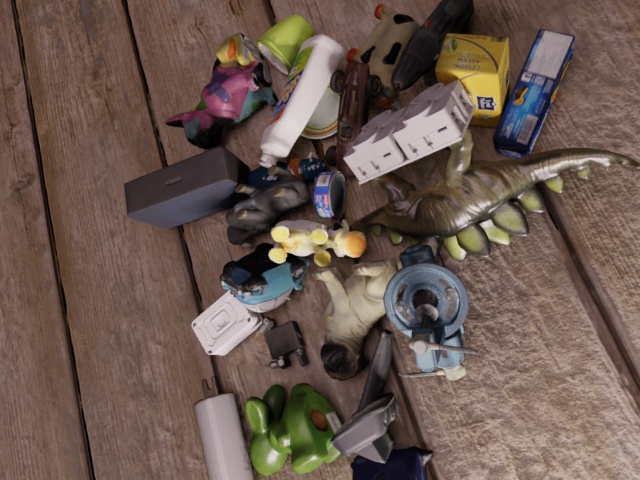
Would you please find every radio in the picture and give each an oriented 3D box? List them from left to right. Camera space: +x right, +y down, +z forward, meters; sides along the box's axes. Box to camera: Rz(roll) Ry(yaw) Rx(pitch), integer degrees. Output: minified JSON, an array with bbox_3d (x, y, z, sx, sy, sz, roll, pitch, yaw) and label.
[{"bbox_3d":[-0.250,-0.095,1.047,0.230,0.131,0.073,-16,73,18],"label":"radio"}]

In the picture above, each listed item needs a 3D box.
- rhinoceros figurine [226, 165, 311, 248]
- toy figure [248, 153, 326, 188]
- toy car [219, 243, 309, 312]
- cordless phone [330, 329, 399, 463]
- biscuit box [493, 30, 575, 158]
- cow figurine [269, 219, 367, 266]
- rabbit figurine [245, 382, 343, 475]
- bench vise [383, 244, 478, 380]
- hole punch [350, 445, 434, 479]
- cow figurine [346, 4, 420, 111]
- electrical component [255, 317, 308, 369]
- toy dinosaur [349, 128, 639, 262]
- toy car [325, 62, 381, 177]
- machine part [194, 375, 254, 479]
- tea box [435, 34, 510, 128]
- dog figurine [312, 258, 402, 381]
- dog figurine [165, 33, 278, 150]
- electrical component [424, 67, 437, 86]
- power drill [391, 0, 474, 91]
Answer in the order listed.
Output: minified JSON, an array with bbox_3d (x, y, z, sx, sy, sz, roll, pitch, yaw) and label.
[{"bbox_3d":[-0.106,-0.057,0.996,0.190,0.112,0.073,-34,55,23],"label":"rhinoceros figurine"},{"bbox_3d":[-0.060,-0.125,1.020,0.155,0.064,0.058,-12,31,15],"label":"toy figure"},{"bbox_3d":[-0.097,0.077,0.961,0.109,0.161,0.102,23,125,33],"label":"toy car"},{"bbox_3d":[0.085,0.234,0.838,0.089,0.146,0.184,12,88,17],"label":"cordless phone"},{"bbox_3d":[0.350,-0.235,0.881,0.059,0.062,0.202,23,89,23],"label":"biscuit box"},{"bbox_3d":[-0.001,-0.001,0.944,0.167,0.098,0.068,3,108,5],"label":"cow figurine"},{"bbox_3d":[-0.065,0.326,0.899,0.170,0.121,0.159,-39,74,25],"label":"rabbit figurine"},{"bbox_3d":[0.159,0.126,0.775,0.129,0.240,0.223,-4,102,16],"label":"bench vise"},{"bbox_3d":[0.108,0.387,0.834,0.142,0.092,0.116,-17,70,21],"label":"hole punch"},{"bbox_3d":[0.116,-0.318,0.981,0.127,0.085,0.195,32,91,30],"label":"cow figurine"},{"bbox_3d":[-0.072,0.186,0.967,0.078,0.045,0.102,-22,72,18],"label":"electrical component"},{"bbox_3d":[0.237,-0.072,0.854,0.472,0.105,0.198,-24,87,32],"label":"toy dinosaur"},{"bbox_3d":[0.055,-0.208,0.950,0.089,0.053,0.201,22,122,32],"label":"toy car"},{"bbox_3d":[-0.170,0.362,0.951,0.079,0.079,0.243,-22,71,16],"label":"machine part"},{"bbox_3d":[0.249,-0.251,0.864,0.098,0.169,0.068,14,78,25],"label":"tea box"},{"bbox_3d":[0.077,0.132,0.903,0.172,0.121,0.190,-11,89,22],"label":"dog figurine"},{"bbox_3d":[-0.210,-0.290,1.089,0.219,0.108,0.191,-24,72,18],"label":"dog figurine"},{"bbox_3d":[0.214,-0.305,0.970,0.094,0.021,0.063,12,84,20],"label":"electrical component"},{"bbox_3d":[0.212,-0.364,0.870,0.086,0.207,0.232,34,60,5],"label":"power drill"}]
